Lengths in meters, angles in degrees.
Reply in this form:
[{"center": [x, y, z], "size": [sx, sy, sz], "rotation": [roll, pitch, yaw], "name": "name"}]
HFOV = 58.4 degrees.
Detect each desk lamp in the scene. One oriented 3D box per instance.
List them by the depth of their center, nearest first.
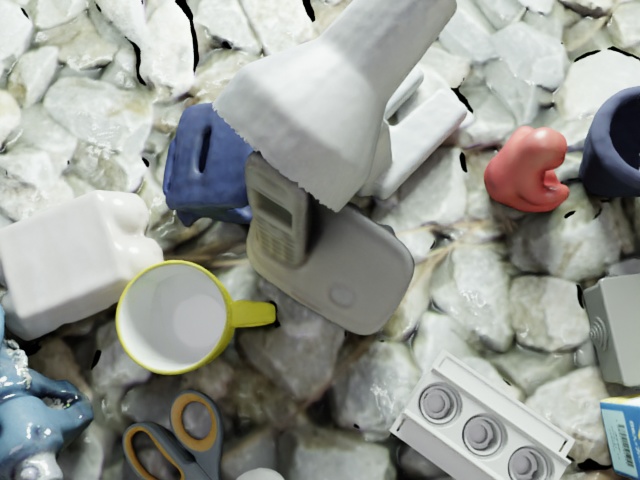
[{"center": [0.030, -0.110, 0.459], "size": [0.118, 0.213, 0.203], "rotation": [43, 83, 12], "name": "desk lamp"}]

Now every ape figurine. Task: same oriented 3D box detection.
[{"center": [0.187, -0.068, 0.502], "size": [0.076, 0.092, 0.078], "rotation": [-3, 76, 3], "name": "ape figurine"}]

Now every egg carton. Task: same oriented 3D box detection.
[{"center": [-0.219, 0.020, 0.517], "size": [0.150, 0.069, 0.107], "rotation": [-24, 76, -2], "name": "egg carton"}]

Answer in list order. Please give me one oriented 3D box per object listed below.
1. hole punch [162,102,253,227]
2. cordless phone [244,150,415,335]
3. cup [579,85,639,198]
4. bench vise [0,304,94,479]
[{"center": [-0.093, -0.070, 0.520], "size": [0.101, 0.091, 0.109], "rotation": [6, 77, 5], "name": "hole punch"}, {"center": [0.004, 0.002, 0.449], "size": [0.147, 0.185, 0.094], "rotation": [29, 80, 10], "name": "cordless phone"}, {"center": [0.278, -0.066, 0.495], "size": [0.117, 0.095, 0.092], "rotation": [36, 81, 11], "name": "cup"}, {"center": [-0.269, 0.098, 0.424], "size": [0.207, 0.220, 0.121], "rotation": [26, 80, 9], "name": "bench vise"}]
